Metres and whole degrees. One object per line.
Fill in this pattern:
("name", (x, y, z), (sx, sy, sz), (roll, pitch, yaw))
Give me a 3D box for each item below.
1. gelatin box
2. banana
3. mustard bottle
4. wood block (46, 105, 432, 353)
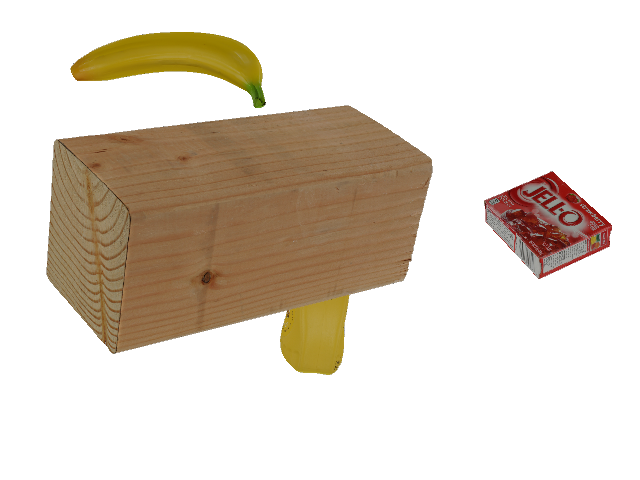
("gelatin box", (0.196, -0.016, 0.926), (0.073, 0.030, 0.089), (-23, 45, -13))
("banana", (-0.134, -0.166, 0.989), (0.198, 0.037, 0.069), (9, 45, 18))
("mustard bottle", (0.004, 0.016, 0.952), (0.058, 0.192, 0.096), (6, 20, -6))
("wood block", (-0.045, -0.014, 0.630), (0.205, 0.091, 0.090), (-12, 36, -36))
